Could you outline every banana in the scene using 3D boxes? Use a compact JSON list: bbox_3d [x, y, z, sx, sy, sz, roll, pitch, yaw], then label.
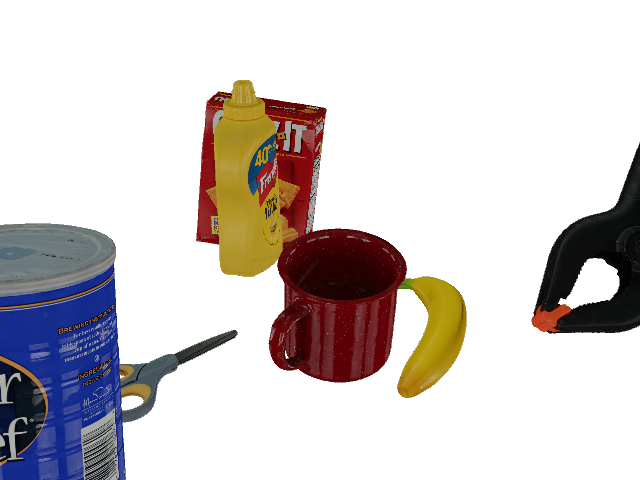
[{"bbox_3d":[0.108,0.085,1.029,0.070,0.037,0.197,-24,23,15],"label":"banana"}]

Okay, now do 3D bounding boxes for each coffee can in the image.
[{"bbox_3d":[-0.153,0.071,0.544,0.103,0.140,0.103,0,16,0],"label":"coffee can"}]

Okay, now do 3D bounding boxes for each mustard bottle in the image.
[{"bbox_3d":[-0.073,-0.067,1.075,0.058,0.192,0.096,7,25,19],"label":"mustard bottle"}]

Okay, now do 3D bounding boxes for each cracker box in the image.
[{"bbox_3d":[-0.087,-0.093,1.535,0.164,0.214,0.072,10,22,7],"label":"cracker box"}]

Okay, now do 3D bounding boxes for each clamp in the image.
[{"bbox_3d":[0.218,0.012,0.706,0.120,0.171,0.039,42,-11,14],"label":"clamp"}]

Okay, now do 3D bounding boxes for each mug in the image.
[{"bbox_3d":[0.007,0.055,0.780,0.093,0.081,0.117,26,41,30],"label":"mug"}]

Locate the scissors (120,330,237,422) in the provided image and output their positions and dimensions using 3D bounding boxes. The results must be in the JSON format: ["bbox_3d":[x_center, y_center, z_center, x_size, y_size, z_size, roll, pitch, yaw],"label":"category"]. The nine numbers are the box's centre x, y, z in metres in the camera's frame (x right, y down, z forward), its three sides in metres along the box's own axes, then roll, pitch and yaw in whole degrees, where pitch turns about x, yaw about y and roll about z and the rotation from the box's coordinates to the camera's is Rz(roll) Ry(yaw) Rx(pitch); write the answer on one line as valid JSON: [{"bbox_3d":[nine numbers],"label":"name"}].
[{"bbox_3d":[-0.152,0.136,1.072,0.201,0.016,0.096,-12,31,-29],"label":"scissors"}]
